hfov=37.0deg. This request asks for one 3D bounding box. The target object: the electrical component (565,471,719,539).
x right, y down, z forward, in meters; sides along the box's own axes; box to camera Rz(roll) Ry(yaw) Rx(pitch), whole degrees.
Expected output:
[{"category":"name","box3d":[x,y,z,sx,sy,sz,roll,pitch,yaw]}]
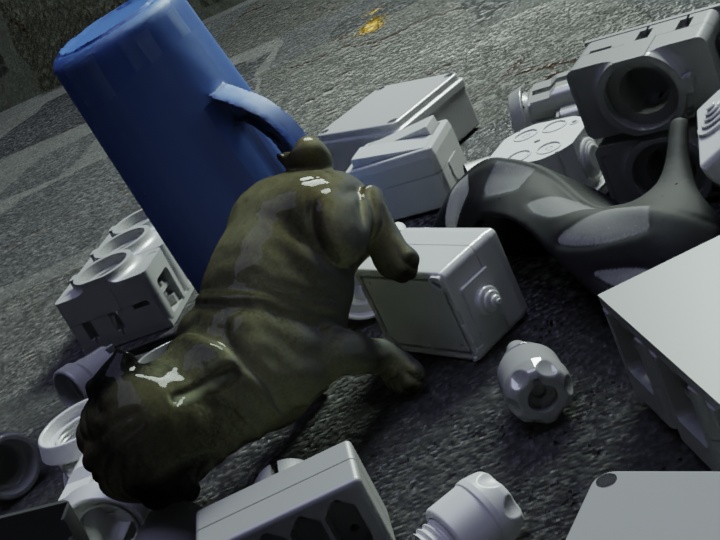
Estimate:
[{"category":"electrical component","box3d":[0.125,0.111,0.354,0.113,0.057,0.078,-8,28,38]}]

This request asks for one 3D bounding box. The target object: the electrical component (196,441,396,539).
[{"category":"electrical component","box3d":[-0.033,0.118,0.527,0.083,0.047,0.075,-26,22,1]}]

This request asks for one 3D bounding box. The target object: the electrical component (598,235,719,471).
[{"category":"electrical component","box3d":[0.176,0.043,0.446,0.089,0.061,0.150,-26,22,-1]}]

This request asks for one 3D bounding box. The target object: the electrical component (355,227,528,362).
[{"category":"electrical component","box3d":[0.055,0.011,0.650,0.061,0.061,0.096,-40,26,-31]}]

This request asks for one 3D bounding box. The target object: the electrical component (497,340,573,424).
[{"category":"electrical component","box3d":[0.088,0.053,0.557,0.035,0.035,0.061,-24,19,4]}]

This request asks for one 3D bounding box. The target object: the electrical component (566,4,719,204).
[{"category":"electrical component","box3d":[0.234,-0.105,0.658,0.186,0.105,0.060,-10,27,35]}]

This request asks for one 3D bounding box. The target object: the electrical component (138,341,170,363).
[{"category":"electrical component","box3d":[-0.098,0.076,0.704,0.099,0.064,0.099,-13,14,3]}]

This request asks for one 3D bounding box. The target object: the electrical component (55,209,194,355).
[{"category":"electrical component","box3d":[-0.196,0.000,0.953,0.089,0.061,0.150,-19,23,17]}]

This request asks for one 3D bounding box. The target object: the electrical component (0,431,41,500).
[{"category":"electrical component","box3d":[-0.253,0.132,0.739,0.055,0.045,0.045,-3,31,46]}]

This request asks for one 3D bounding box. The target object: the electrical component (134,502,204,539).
[{"category":"electrical component","box3d":[-0.098,0.154,0.520,0.043,0.043,0.081,-17,24,22]}]

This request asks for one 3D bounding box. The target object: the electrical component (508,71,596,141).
[{"category":"electrical component","box3d":[0.153,-0.123,0.854,0.057,0.058,0.078,-14,24,20]}]

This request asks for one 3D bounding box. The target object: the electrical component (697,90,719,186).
[{"category":"electrical component","box3d":[0.228,-0.060,0.576,0.048,0.100,0.099,-47,9,32]}]

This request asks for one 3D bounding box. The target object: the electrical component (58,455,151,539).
[{"category":"electrical component","box3d":[-0.133,0.131,0.594,0.078,0.058,0.057,-22,19,11]}]

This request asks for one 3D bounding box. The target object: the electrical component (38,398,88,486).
[{"category":"electrical component","box3d":[-0.161,0.115,0.661,0.058,0.057,0.078,-34,23,-20]}]

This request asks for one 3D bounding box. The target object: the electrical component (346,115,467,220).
[{"category":"electrical component","box3d":[0.033,-0.080,0.884,0.096,0.061,0.061,-14,25,27]}]

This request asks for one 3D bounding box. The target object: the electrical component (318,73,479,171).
[{"category":"electrical component","box3d":[0.035,-0.129,0.998,0.109,0.056,0.109,-1,32,46]}]

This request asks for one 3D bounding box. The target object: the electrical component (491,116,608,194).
[{"category":"electrical component","box3d":[0.134,-0.069,0.760,0.080,0.051,0.080,-22,22,9]}]

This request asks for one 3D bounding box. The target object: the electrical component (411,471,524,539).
[{"category":"electrical component","box3d":[0.040,0.117,0.465,0.061,0.035,0.035,-35,23,-17]}]

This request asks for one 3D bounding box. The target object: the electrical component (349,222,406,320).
[{"category":"electrical component","box3d":[0.000,0.000,0.744,0.078,0.058,0.057,-23,19,8]}]

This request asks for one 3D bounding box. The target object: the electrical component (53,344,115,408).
[{"category":"electrical component","box3d":[-0.200,0.081,0.807,0.040,0.040,0.046,-4,25,44]}]
